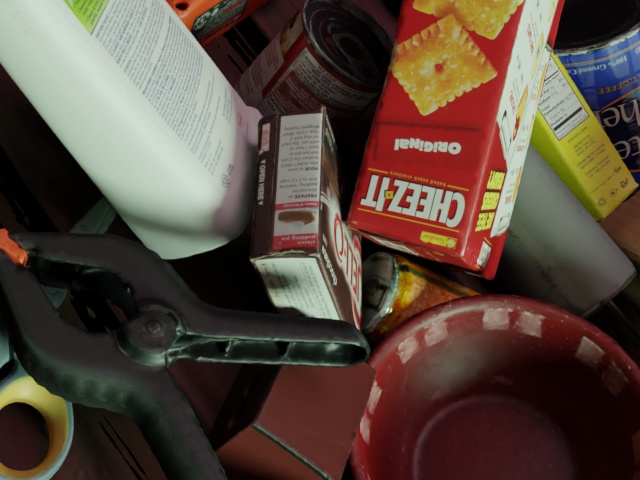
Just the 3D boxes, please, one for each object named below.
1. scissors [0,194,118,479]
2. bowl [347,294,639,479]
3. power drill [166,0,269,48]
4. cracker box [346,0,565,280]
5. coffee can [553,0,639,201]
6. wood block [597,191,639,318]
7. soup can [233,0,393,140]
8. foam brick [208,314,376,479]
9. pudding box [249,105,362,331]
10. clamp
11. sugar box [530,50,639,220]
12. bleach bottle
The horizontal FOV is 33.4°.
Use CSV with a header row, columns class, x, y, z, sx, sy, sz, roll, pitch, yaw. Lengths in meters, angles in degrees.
class,x,y,z,sx,sy,sz,roll,pitch,yaw
scissors,-0.117,0.041,0.487,0.096,0.016,0.201,45,39,3
bowl,0.094,0.111,0.557,0.162,0.055,0.162,-2,56,2
power drill,-0.109,-0.202,0.628,0.188,0.057,0.184,42,61,8
cracker box,0.085,-0.093,0.606,0.072,0.214,0.164,14,-2,16
coffee can,0.215,-0.108,0.802,0.102,0.103,0.140,-69,143,-49
wood block,0.273,0.025,0.694,0.090,0.091,0.206,54,-1,-18
soup can,-0.010,-0.085,0.627,0.068,0.102,0.068,24,43,-26
foam brick,-0.015,0.085,0.515,0.051,0.053,0.078,38,39,-11
pudding box,-0.004,0.001,0.555,0.113,0.039,0.090,65,21,-55
clamp,-0.072,0.055,0.451,0.171,0.039,0.120,22,46,2
sugar box,0.143,-0.093,0.756,0.048,0.093,0.176,-41,100,-16
bleach bottle,-0.112,-0.105,0.491,0.250,0.068,0.102,56,28,-39
